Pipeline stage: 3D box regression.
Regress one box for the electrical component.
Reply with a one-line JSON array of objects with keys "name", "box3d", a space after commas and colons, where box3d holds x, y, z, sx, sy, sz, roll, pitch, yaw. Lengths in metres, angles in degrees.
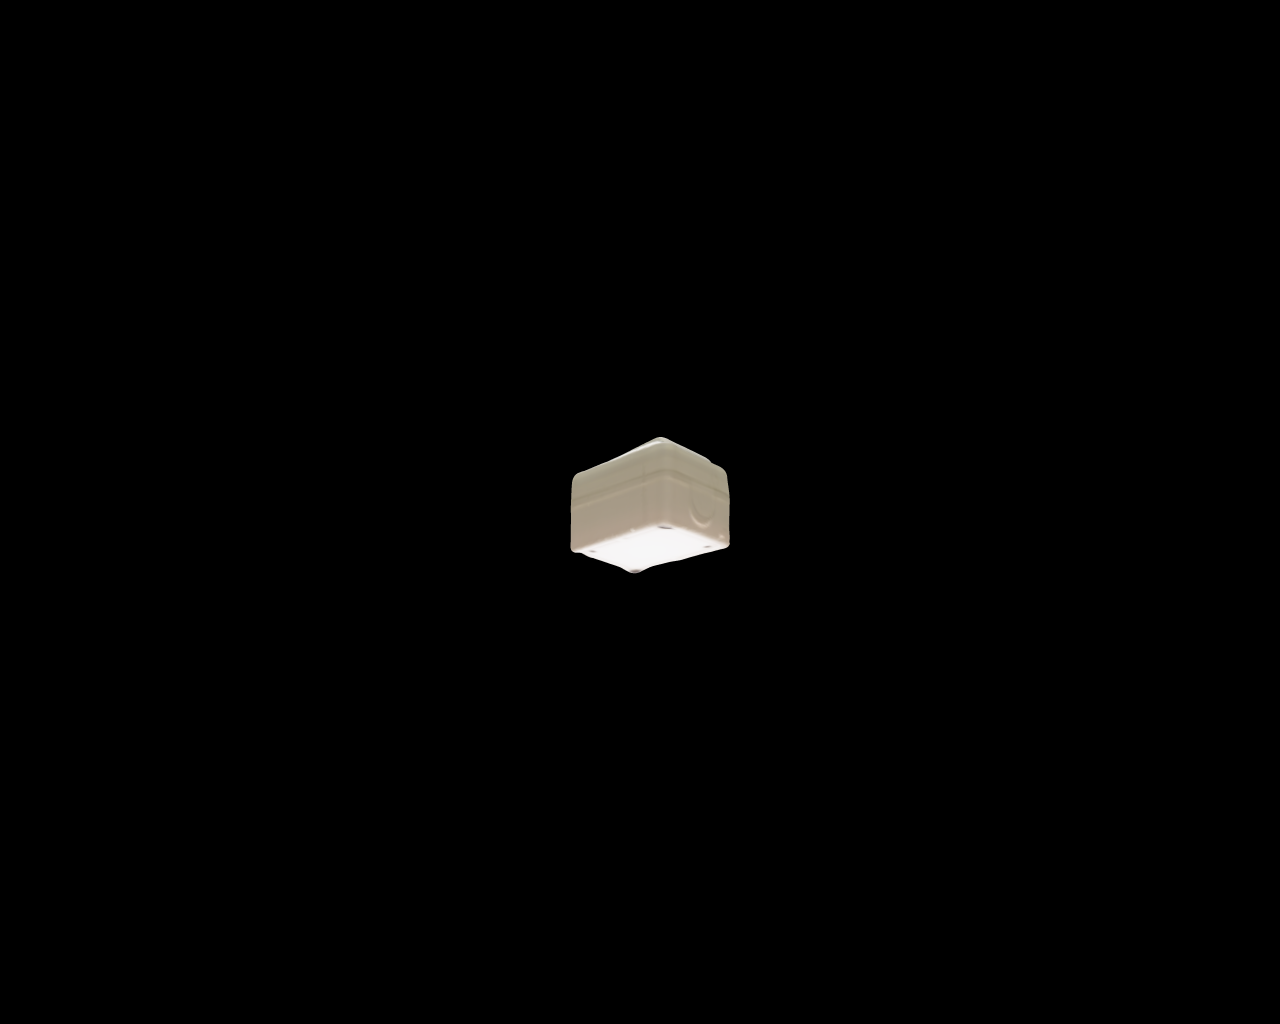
[{"name": "electrical component", "box3d": [0.001, -0.003, 0.650, 0.096, 0.061, 0.062, -17, -27, 38]}]
